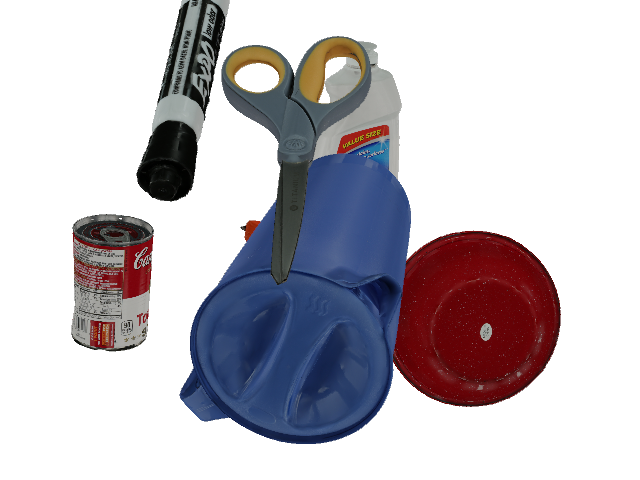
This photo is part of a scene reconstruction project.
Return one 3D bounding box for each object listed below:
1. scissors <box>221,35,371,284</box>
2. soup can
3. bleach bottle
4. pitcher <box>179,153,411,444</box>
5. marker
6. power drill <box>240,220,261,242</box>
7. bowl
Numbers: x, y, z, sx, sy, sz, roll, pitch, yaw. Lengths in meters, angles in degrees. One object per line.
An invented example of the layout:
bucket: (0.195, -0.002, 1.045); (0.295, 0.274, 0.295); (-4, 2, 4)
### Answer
scissors: (-0.029, -0.055, 0.579); (0.096, 0.016, 0.201); (12, 45, 15)
soup can: (-0.181, 0.037, 0.922); (0.068, 0.102, 0.068); (6, 20, -2)
bleach bottle: (0.028, -0.075, 1.083); (0.102, 0.251, 0.068); (-2, 26, -8)
pitcher: (-0.007, 0.032, 0.785); (0.149, 0.145, 0.242); (8, 27, 8)
marker: (-0.049, -0.057, 0.390); (0.020, 0.020, 0.121); (0, 43, 3)
power drill: (-0.056, 0.084, 1.188); (0.185, 0.188, 0.057); (28, 11, 41)
bowl: (0.138, 0.074, 0.935); (0.162, 0.162, 0.055); (0, 7, -3)
